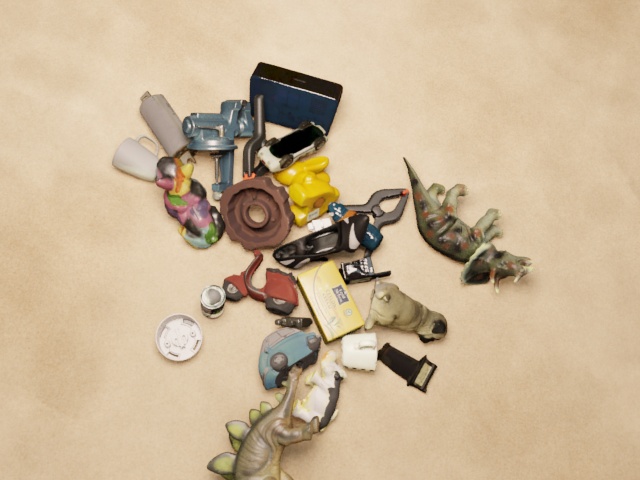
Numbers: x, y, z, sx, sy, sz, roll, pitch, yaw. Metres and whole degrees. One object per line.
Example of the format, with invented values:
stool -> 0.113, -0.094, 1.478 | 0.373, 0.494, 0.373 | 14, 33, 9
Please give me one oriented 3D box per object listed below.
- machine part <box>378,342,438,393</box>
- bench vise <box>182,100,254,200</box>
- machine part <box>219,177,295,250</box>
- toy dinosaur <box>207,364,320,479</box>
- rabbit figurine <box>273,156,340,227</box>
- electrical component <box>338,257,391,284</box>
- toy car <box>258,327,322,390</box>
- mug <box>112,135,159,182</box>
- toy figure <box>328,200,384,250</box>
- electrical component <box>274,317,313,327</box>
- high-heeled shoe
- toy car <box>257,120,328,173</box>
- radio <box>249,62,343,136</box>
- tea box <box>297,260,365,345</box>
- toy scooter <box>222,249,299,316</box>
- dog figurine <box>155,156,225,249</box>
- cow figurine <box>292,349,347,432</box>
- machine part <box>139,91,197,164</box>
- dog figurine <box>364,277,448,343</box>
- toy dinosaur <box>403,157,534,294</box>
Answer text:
machine part -> 0.197, 0.286, 1.237 | 0.139, 0.039, 0.084 | 28, 78, 2
bench vise -> -0.235, -0.220, 1.315 | 0.129, 0.223, 0.240 | 9, 105, 31
machine part -> -0.147, -0.064, 1.259 | 0.180, 0.056, 0.179 | 4, 109, 12
toy dinosaur -> -0.124, 0.481, 1.084 | 0.199, 0.105, 0.471 | 11, 76, 18
rabbit figurine -> -0.042, -0.146, 1.327 | 0.162, 0.121, 0.173 | -35, 59, -19
electrical component -> 0.107, 0.073, 1.280 | 0.119, 0.074, 0.048 | -12, 74, -3
toy car -> -0.078, 0.246, 1.189 | 0.162, 0.109, 0.103 | -31, 59, -24
mug -> -0.436, -0.199, 1.323 | 0.107, 0.081, 0.109 | 33, 66, -7
toy figure -> 0.080, -0.035, 1.295 | 0.155, 0.057, 0.064 | 37, 32, 14
electrical component -> -0.058, 0.187, 1.229 | 0.063, 0.094, 0.021 | -2, 85, 31
high-heeled shoe -> -0.003, -0.004, 1.218 | 0.145, 0.248, 0.086 | 10, 56, -26
toy car -> -0.063, -0.230, 1.315 | 0.202, 0.056, 0.073 | -35, 78, -34
radio -> -0.066, -0.356, 1.379 | 0.230, 0.131, 0.073 | 17, 49, 1
tea box -> 0.021, 0.145, 1.250 | 0.098, 0.068, 0.169 | -25, 74, -13
toy scooter -> -0.128, 0.094, 1.252 | 0.184, 0.075, 0.135 | 16, 66, 3
dog figurine -> -0.301, -0.089, 1.221 | 0.108, 0.219, 0.191 | -30, 76, -11
cow figurine -> 0.013, 0.329, 1.184 | 0.098, 0.068, 0.167 | 32, 74, 0
machine part -> -0.381, -0.280, 1.353 | 0.079, 0.079, 0.243 | -31, 76, -15
dog figurine -> 0.206, 0.164, 1.214 | 0.191, 0.172, 0.121 | 13, 81, 6
toy dinosaur -> 0.324, -0.026, 1.323 | 0.405, 0.131, 0.192 | 35, 70, 13
